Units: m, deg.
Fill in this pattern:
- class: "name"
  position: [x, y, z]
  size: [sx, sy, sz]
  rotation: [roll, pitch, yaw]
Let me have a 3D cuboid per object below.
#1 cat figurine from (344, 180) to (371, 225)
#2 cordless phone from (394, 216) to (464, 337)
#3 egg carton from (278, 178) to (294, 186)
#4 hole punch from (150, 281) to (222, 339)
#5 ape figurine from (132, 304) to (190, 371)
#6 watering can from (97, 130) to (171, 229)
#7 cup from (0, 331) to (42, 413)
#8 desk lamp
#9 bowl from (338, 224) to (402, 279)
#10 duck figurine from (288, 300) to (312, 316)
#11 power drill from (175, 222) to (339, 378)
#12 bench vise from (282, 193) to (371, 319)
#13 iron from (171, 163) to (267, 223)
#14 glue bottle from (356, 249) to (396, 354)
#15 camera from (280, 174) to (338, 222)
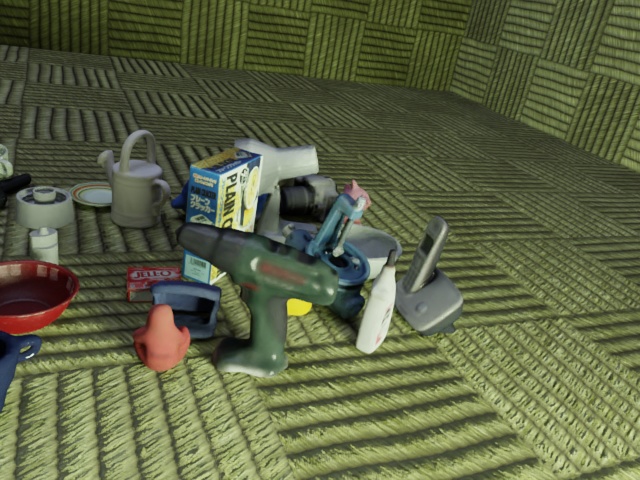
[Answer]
- class: "cat figurine"
  position: [0.077, -0.092, 1.365]
  size: [0.067, 0.118, 0.127]
  rotation: [3, 26, -15]
- class: "cordless phone"
  position: [0.200, 0.062, 1.007]
  size: [0.094, 0.185, 0.147]
  rotation: [0, 27, -22]
- class: "egg carton"
  position: [-0.130, -0.184, 1.533]
  size: [0.151, 0.069, 0.107]
  rotation: [-12, 33, -40]
- class: "hole punch"
  position: [-0.210, 0.090, 0.892]
  size: [0.109, 0.091, 0.101]
  rotation: [7, 25, -8]
- class: "ape figurine"
  position: [-0.222, 0.130, 0.802]
  size: [0.078, 0.092, 0.076]
  rotation: [7, 25, -7]
- class: "watering can"
  position: [-0.381, -0.132, 1.172]
  size: [0.173, 0.194, 0.101]
  rotation: [11, 25, 0]
- class: "cup"
  position: [-0.385, 0.160, 0.667]
  size: [0.118, 0.095, 0.091]
  rotation: [-15, 35, -43]
- class: "desk lamp"
  position: [-0.089, -0.105, 1.210]
  size: [0.203, 0.213, 0.118]
  rotation: [6, 25, -10]
- class: "bowl"
  position: [0.077, 0.033, 1.151]
  size: [0.167, 0.075, 0.167]
  rotation: [9, 25, -4]
- class: "duck figurine"
  position: [-0.059, 0.074, 0.995]
  size: [0.104, 0.086, 0.078]
  rotation: [20, 26, 19]
- class: "power drill"
  position: [-0.095, 0.086, 0.808]
  size: [0.229, 0.208, 0.075]
  rotation: [8, 25, -5]
- class: "bench vise"
  position: [0.003, 0.007, 1.002]
  size: [0.206, 0.220, 0.122]
  rotation: [22, 27, 23]
- class: "iron"
  position: [-0.192, -0.114, 1.273]
  size: [0.259, 0.141, 0.118]
  rotation: [-14, 35, -43]
- class: "glue bottle"
  position: [0.097, 0.093, 0.914]
  size: [0.037, 0.173, 0.078]
  rotation: [19, 26, 18]
- class: "camera"
  position: [-0.037, -0.111, 1.378]
  size: [0.137, 0.101, 0.142]
  rotation: [-4, 29, -29]
